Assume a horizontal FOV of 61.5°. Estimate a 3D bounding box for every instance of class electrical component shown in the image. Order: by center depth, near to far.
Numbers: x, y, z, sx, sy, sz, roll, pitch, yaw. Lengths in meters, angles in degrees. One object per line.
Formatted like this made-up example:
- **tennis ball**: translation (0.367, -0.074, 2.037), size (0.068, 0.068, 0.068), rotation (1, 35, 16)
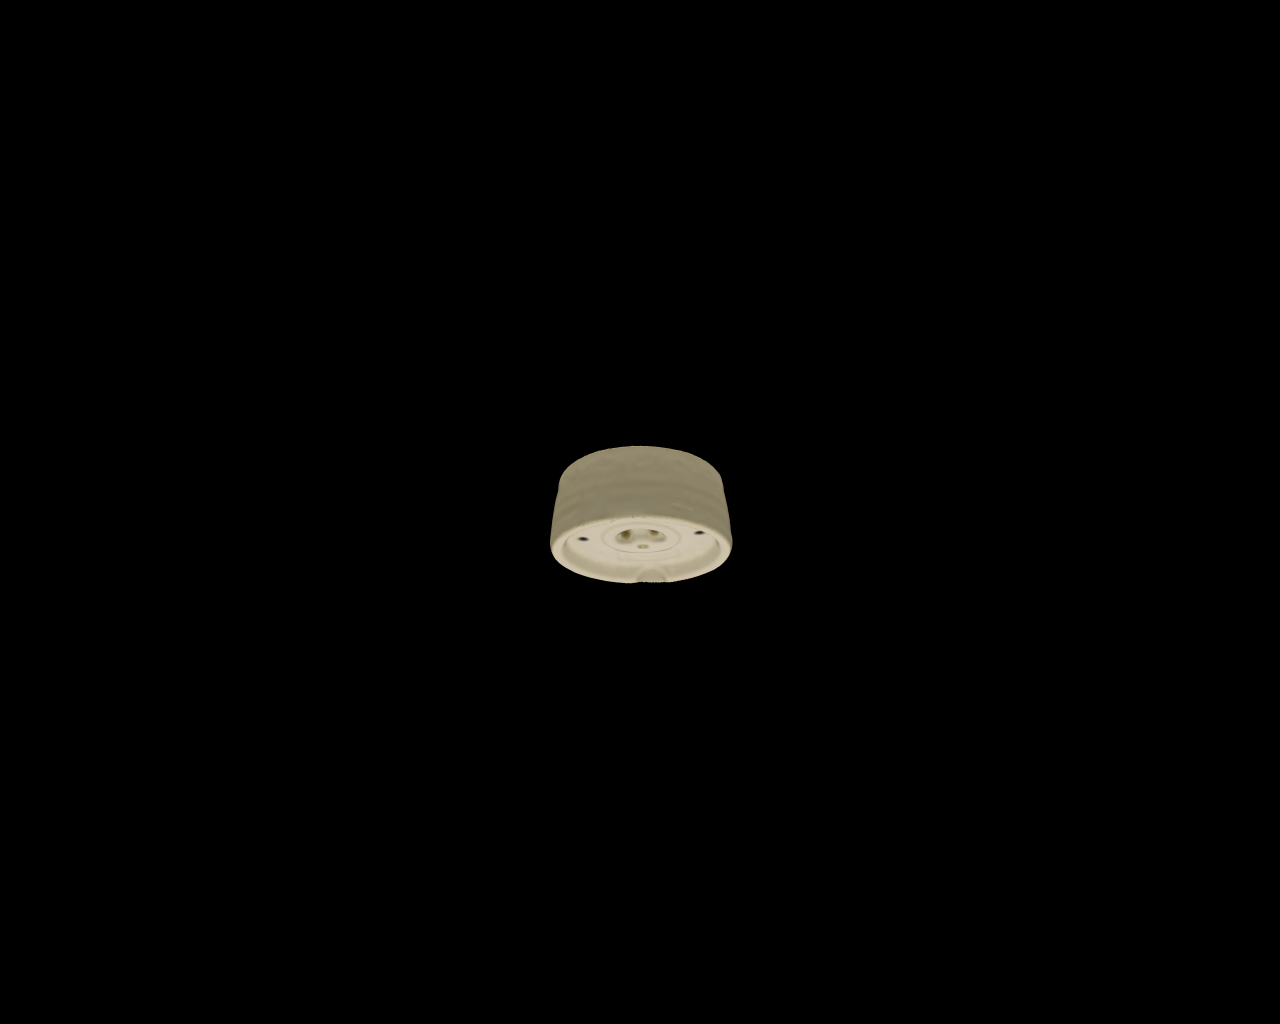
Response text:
- **electrical component**: translation (0.001, -0.003, 0.650), size (0.108, 0.060, 0.108), rotation (0, -24, 0)
